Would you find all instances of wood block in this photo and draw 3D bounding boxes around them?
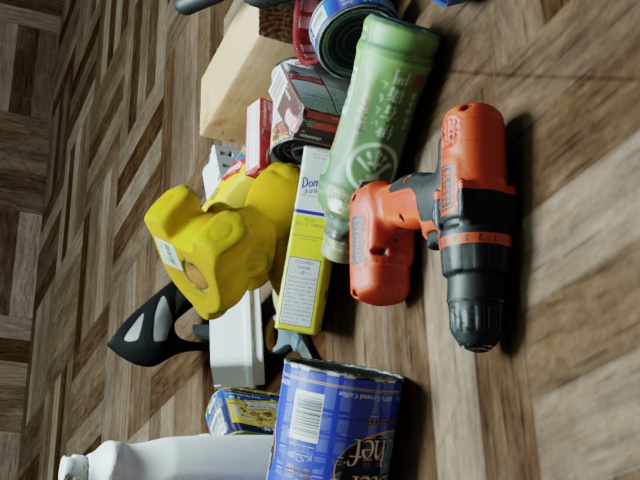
[{"bbox_3d":[-0.066,-0.204,1.250,0.206,0.090,0.091,131,142,-54],"label":"wood block"}]

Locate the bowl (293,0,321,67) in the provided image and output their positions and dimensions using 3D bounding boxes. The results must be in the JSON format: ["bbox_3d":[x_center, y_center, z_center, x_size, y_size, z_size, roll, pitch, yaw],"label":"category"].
[{"bbox_3d":[0.026,-0.251,1.085,0.162,0.055,0.162,-171,90,-68],"label":"bowl"}]

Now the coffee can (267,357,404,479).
[{"bbox_3d":[0.010,0.175,0.889,0.103,0.102,0.140,-176,95,-68],"label":"coffee can"}]

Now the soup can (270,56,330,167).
[{"bbox_3d":[-0.019,-0.135,1.134,0.069,0.068,0.102,136,139,-56],"label":"soup can"}]

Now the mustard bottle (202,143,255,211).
[{"bbox_3d":[-0.084,-0.064,1.218,0.191,0.058,0.096,-57,14,-11],"label":"mustard bottle"}]

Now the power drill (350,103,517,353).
[{"bbox_3d":[0.087,0.003,0.837,0.188,0.057,0.184,156,119,-62],"label":"power drill"}]

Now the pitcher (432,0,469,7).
[{"bbox_3d":[0.076,-0.307,0.912,0.149,0.144,0.243,-57,24,12],"label":"pitcher"}]

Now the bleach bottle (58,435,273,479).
[{"bbox_3d":[-0.103,0.211,0.952,0.068,0.250,0.103,-104,32,-45],"label":"bleach bottle"}]

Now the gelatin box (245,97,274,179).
[{"bbox_3d":[-0.044,-0.103,1.170,0.030,0.073,0.089,-28,54,46],"label":"gelatin box"}]

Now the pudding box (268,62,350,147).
[{"bbox_3d":[0.006,-0.128,1.039,0.113,0.090,0.039,-112,39,-54],"label":"pudding box"}]

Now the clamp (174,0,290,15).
[{"bbox_3d":[-0.070,-0.287,1.142,0.164,0.036,0.210,-50,39,2],"label":"clamp"}]

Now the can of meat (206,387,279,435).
[{"bbox_3d":[-0.059,0.193,1.055,0.084,0.102,0.057,-116,43,-59],"label":"can of meat"}]

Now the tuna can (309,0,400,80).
[{"bbox_3d":[0.034,-0.193,1.003,0.034,0.086,0.086,-106,33,-45],"label":"tuna can"}]

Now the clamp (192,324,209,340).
[{"bbox_3d":[-0.118,0.111,1.315,0.171,0.039,0.120,-110,35,-52],"label":"clamp"}]

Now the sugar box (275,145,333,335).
[{"bbox_3d":[-0.007,0.001,1.042,0.093,0.048,0.176,21,-100,-87],"label":"sugar box"}]

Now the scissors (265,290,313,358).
[{"bbox_3d":[-0.029,0.117,1.122,0.202,0.016,0.096,-107,32,-50],"label":"scissors"}]
